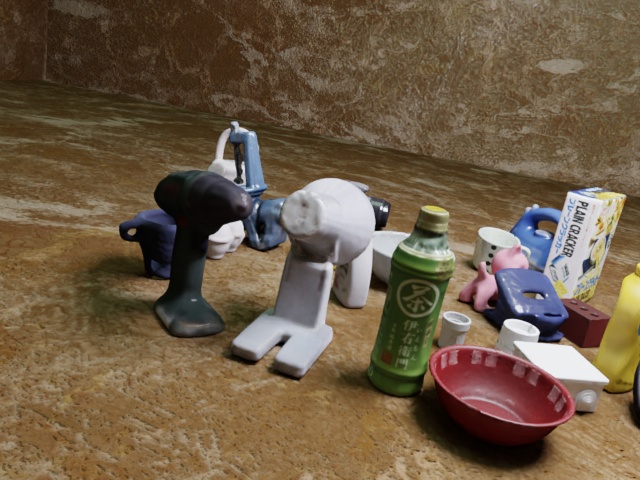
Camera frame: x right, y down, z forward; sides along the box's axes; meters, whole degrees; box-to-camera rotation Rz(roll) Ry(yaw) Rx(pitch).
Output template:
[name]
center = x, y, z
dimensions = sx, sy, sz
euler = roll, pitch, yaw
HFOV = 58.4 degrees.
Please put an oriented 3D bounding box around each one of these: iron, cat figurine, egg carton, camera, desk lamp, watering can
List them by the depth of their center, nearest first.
[desk lamp]
center = -0.012, 0.031, 0.734
dimensions = 0.117, 0.213, 0.203
euler = 15, 18, 14
[cat figurine]
center = 0.313, 0.059, 0.998
dimensions = 0.128, 0.118, 0.067
euler = -2, 21, -35
[egg carton]
center = -0.214, -0.020, 1.021
dimensions = 0.150, 0.069, 0.107
euler = 15, 18, 14
[watering can]
center = -0.181, -0.138, 1.206
dimensions = 0.101, 0.194, 0.172
euler = 8, 17, -7
[iron]
center = 0.506, -0.012, 1.296
dimensions = 0.119, 0.141, 0.257
euler = 4, 18, -20
[camera]
center = 0.093, -0.078, 1.333
dimensions = 0.136, 0.101, 0.143
euler = 13, 17, 9

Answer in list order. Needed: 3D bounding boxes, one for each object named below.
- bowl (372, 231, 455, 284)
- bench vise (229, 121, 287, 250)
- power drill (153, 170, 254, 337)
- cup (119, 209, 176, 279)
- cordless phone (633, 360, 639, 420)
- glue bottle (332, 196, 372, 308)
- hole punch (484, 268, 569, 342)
[bowl]
center = 0.152, 0.044, 1.024
dimensions = 0.167, 0.075, 0.167
euler = 10, 17, -3
[bench vise]
center = -0.122, -0.104, 1.089
dimensions = 0.207, 0.220, 0.121
euler = 12, 17, 5
[power drill]
center = -0.154, 0.009, 0.727
dimensions = 0.076, 0.208, 0.228
euler = -2, 21, -35
[cup]
center = -0.246, 0.010, 0.862
dimensions = 0.118, 0.095, 0.091
euler = -6, 24, -43
[cordless phone]
center = 0.472, 0.149, 0.688
dimensions = 0.147, 0.185, 0.094
euler = 14, 18, 11
[glue bottle]
center = 0.057, 0.015, 0.894
dimensions = 0.037, 0.173, 0.078
euler = 3, 19, -23
[hole punch]
center = 0.335, 0.103, 0.916
dimensions = 0.109, 0.091, 0.101
euler = 5, 18, -17
